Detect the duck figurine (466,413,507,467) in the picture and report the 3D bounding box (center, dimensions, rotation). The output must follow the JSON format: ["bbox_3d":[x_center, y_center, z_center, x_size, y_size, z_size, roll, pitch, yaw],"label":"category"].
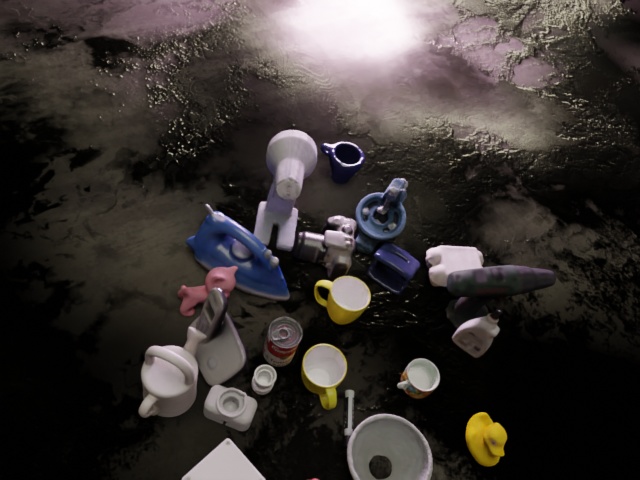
[{"bbox_3d":[0.346,0.398,1.163,0.077,0.086,0.104,3,56,-12],"label":"duck figurine"}]

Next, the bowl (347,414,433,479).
[{"bbox_3d":[0.124,0.425,1.093,0.167,0.074,0.167,7,55,-10],"label":"bowl"}]

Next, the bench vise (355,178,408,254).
[{"bbox_3d":[0.155,-0.095,1.367,0.121,0.219,0.207,16,54,-3],"label":"bench vise"}]

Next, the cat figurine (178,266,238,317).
[{"bbox_3d":[-0.230,0.099,1.195,0.128,0.117,0.067,-10,59,-21],"label":"cat figurine"}]

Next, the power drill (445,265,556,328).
[{"bbox_3d":[0.380,0.123,1.285,0.230,0.208,0.075,3,56,-13],"label":"power drill"}]

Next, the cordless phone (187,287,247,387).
[{"bbox_3d":[-0.193,0.185,1.104,0.094,0.185,0.147,-21,64,-26],"label":"cordless phone"}]

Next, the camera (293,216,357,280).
[{"bbox_3d":[0.012,0.005,1.335,0.137,0.101,0.143,12,54,-6],"label":"camera"}]

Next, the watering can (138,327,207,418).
[{"bbox_3d":[-0.270,0.237,1.041,0.101,0.194,0.173,11,54,-7],"label":"watering can"}]

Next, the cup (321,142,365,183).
[{"bbox_3d":[0.049,-0.198,1.487,0.117,0.095,0.092,24,54,2],"label":"cup"}]

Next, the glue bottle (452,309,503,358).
[{"bbox_3d":[0.355,0.195,1.251,0.078,0.173,0.037,37,55,12],"label":"glue bottle"}]

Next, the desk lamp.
[{"bbox_3d":[-0.079,-0.117,1.324,0.118,0.213,0.203,10,54,-8],"label":"desk lamp"}]

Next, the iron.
[{"bbox_3d":[-0.162,0.025,1.249,0.258,0.141,0.119,33,54,8],"label":"iron"}]

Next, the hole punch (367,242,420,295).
[{"bbox_3d":[0.177,0.055,1.351,0.108,0.091,0.101,33,55,9],"label":"hole punch"}]

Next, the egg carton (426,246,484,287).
[{"bbox_3d":[0.332,0.069,1.396,0.150,0.069,0.107,2,56,-13],"label":"egg carton"}]
